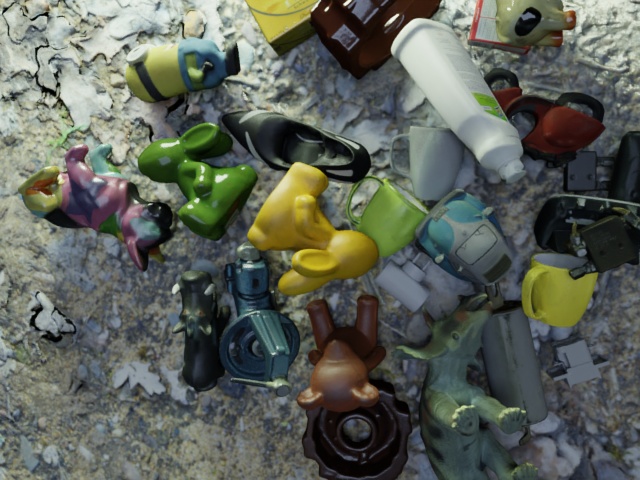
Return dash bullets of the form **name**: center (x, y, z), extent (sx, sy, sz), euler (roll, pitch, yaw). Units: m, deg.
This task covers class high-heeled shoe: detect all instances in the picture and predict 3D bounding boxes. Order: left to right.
- **high-heeled shoe**: center (-0.045, -0.141, 0.782), extent (0.249, 0.145, 0.086), euler (19, 95, 5)

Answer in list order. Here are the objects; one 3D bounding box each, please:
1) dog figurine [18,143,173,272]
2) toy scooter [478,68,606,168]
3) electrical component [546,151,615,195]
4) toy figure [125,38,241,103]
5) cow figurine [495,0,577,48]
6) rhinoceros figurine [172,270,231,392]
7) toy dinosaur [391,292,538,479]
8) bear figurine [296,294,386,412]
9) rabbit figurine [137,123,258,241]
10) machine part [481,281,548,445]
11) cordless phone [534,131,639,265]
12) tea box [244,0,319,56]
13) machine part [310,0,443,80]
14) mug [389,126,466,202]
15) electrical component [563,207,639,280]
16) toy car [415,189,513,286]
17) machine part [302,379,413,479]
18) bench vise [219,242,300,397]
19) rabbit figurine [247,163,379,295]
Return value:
- **dog figurine**: center (-0.341, -0.035, 0.852), extent (0.191, 0.108, 0.219), euler (-33, 91, 8)
- **toy scooter**: center (0.299, -0.155, 0.767), extent (0.184, 0.075, 0.135), euler (23, 94, 12)
- **electrical component**: center (0.381, -0.098, 0.787), extent (0.094, 0.021, 0.063), euler (1, 94, 7)
- **toy figure**: center (-0.213, -0.263, 0.831), extent (0.180, 0.082, 0.089), euler (-3, 91, 6)
- **cow figurine**: center (0.266, -0.359, 0.730), extent (0.127, 0.085, 0.194), euler (-5, 86, 1)
- **rhinoceros figurine**: center (-0.190, 0.139, 0.838), extent (0.073, 0.112, 0.190), euler (3, 102, 10)
- **toy dinosaur**: center (0.202, 0.280, 0.783), extent (0.131, 0.192, 0.404), euler (-14, 108, -16)
- **bear figurine**: center (0.028, 0.159, 0.765), extent (0.120, 0.196, 0.131), euler (-7, 92, 11)
- **rabbit figurine**: center (-0.193, -0.103, 0.817), extent (0.170, 0.121, 0.159), euler (34, 91, 2)
- **machine part**: center (0.281, 0.179, 0.791), extent (0.079, 0.079, 0.243), euler (-14, 91, 9)
- **cordless phone**: center (0.391, -0.064, 0.748), extent (0.147, 0.089, 0.184), euler (10, 98, 8)
- **tea box**: center (-0.020, -0.366, 0.802), extent (0.170, 0.068, 0.098), euler (-31, 87, 10)
- **machine part**: center (0.088, -0.327, 0.723), extent (0.201, 0.201, 0.087), euler (-43, 83, 9)
- **mug**: center (0.157, -0.112, 0.789), extent (0.110, 0.081, 0.107), euler (2, 102, 0)
- **electrical component**: center (0.366, 0.001, 0.693), extent (0.102, 0.045, 0.078), euler (-19, 89, 9)
- **toy car**: center (0.215, 0.015, 0.752), extent (0.109, 0.103, 0.161), euler (-43, 127, 6)
- **machine part**: center (0.058, 0.296, 0.841), extent (0.179, 0.056, 0.179), euler (1, 95, 7)
- **bench vise**: center (-0.081, 0.124, 0.771), extent (0.129, 0.241, 0.223), euler (5, 109, -21)
- **rabbit figurine**: center (-0.002, -0.002, 0.743), extent (0.173, 0.162, 0.121), euler (31, 139, 0)
